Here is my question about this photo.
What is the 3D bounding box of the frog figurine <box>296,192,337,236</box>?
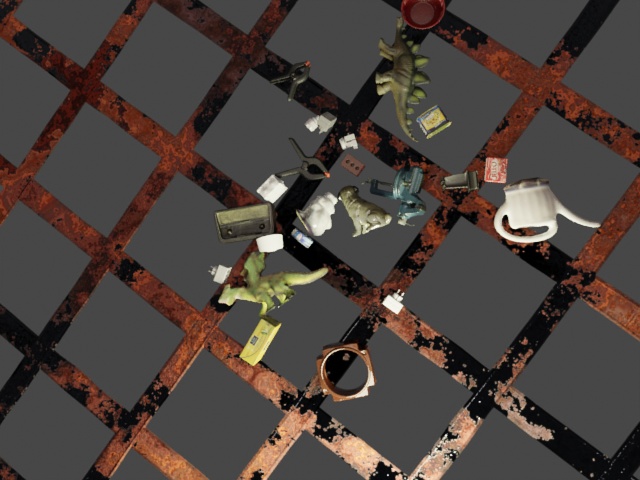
[{"bbox_3d":[0.006,-0.097,1.926,0.160,0.125,0.135,-31,118,-2],"label":"frog figurine"}]

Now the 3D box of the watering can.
[{"bbox_3d":[0.789,-0.113,1.819,0.347,0.104,0.225,-9,86,8],"label":"watering can"}]

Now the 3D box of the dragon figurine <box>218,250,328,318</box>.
[{"bbox_3d":[-0.197,0.141,1.958,0.411,0.121,0.245,-34,76,-3],"label":"dragon figurine"}]
